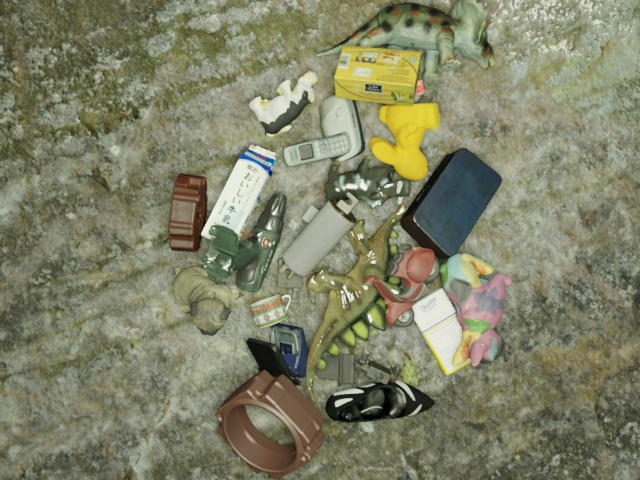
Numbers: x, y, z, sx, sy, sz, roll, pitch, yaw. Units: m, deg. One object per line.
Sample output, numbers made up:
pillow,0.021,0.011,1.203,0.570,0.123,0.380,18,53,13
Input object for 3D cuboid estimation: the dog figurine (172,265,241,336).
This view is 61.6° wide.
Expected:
dog figurine,-0.259,0.118,1.135,0.172,0.190,0.121,24,88,1

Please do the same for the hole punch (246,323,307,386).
hole punch,-0.083,0.246,1.173,0.092,0.142,0.115,-37,116,-39

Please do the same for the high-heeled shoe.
high-heeled shoe,0.136,0.358,1.163,0.249,0.145,0.086,1,89,0

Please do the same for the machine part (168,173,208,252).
machine part,-0.279,-0.056,1.151,0.056,0.179,0.179,7,89,-5

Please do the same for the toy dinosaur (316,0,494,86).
toy dinosaur,0.207,-0.464,1.204,0.405,0.131,0.192,12,76,3

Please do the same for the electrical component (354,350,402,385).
electrical component,0.128,0.282,1.194,0.102,0.078,0.045,24,88,9

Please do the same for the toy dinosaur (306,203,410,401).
toy dinosaur,0.073,0.122,1.186,0.198,0.105,0.471,36,87,-1

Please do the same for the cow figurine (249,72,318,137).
cow figurine,-0.067,-0.306,1.211,0.167,0.068,0.098,-30,95,1

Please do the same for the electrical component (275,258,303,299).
electrical component,-0.071,0.088,1.224,0.063,0.021,0.094,0,90,-1

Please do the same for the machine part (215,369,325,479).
machine part,-0.108,0.393,1.138,0.201,0.087,0.201,48,122,0

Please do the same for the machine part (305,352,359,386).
machine part,0.016,0.290,1.215,0.139,0.039,0.084,5,93,-3

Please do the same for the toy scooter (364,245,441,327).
toy scooter,0.165,0.081,1.122,0.135,0.075,0.184,32,79,-18

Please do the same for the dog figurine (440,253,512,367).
dog figurine,0.320,0.160,1.152,0.191,0.108,0.219,29,68,-15

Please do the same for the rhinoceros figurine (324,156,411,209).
rhinoceros figurine,0.104,-0.122,1.185,0.190,0.073,0.112,-1,63,7

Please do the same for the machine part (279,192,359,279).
machine part,-0.002,-0.003,1.156,0.079,0.079,0.243,42,109,0

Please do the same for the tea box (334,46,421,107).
tea box,0.123,-0.347,1.136,0.170,0.068,0.098,11,66,10

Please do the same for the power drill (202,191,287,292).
power drill,-0.155,0.003,1.139,0.086,0.207,0.231,20,100,16

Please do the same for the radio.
radio,0.287,-0.083,1.183,0.131,0.073,0.229,39,73,-9

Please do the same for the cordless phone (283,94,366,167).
cordless phone,0.001,-0.240,1.206,0.184,0.089,0.146,-13,89,2

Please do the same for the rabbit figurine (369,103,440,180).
rabbit figurine,0.193,-0.215,1.198,0.162,0.122,0.173,-8,108,1
